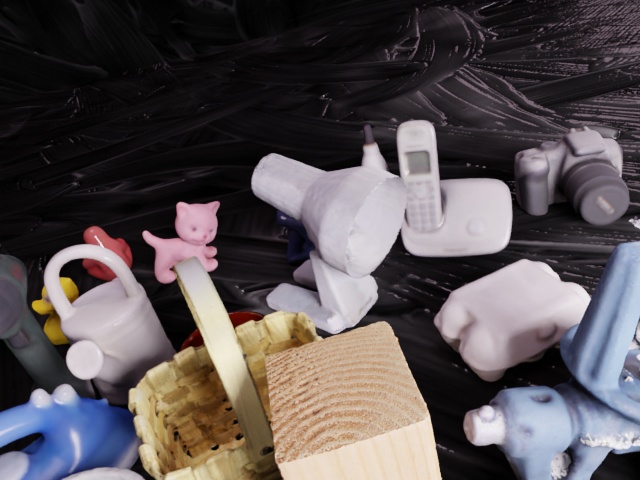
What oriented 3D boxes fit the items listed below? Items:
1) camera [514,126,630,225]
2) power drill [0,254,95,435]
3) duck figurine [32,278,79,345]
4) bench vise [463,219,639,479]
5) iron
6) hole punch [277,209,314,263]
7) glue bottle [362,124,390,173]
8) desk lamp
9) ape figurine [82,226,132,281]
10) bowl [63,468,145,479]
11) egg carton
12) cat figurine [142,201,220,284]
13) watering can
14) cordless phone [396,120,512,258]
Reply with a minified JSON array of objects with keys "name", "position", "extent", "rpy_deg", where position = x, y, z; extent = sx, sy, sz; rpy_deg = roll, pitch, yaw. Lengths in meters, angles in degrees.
[{"name":"camera","position":[0.347,-0.085,0.777],"extent":[0.143,0.101,0.137],"rpy_deg":[-9,32,10]},{"name":"power drill","position":[-0.338,0.115,0.653],"extent":[0.076,0.209,0.228],"rpy_deg":[-27,33,-18]},{"name":"duck figurine","position":[-0.354,0.091,0.817],"extent":[0.105,0.086,0.077],"rpy_deg":[-22,32,-11]},{"name":"bench vise","position":[0.214,0.100,0.423],"extent":[0.208,0.220,0.121],"rpy_deg":[-27,33,-18]},{"name":"iron","position":[-0.288,0.215,0.535],"extent":[0.118,0.142,0.259],"rpy_deg":[16,43,41]},{"name":"hole punch","position":[-0.009,-0.031,0.857],"extent":[0.101,0.091,0.108],"rpy_deg":[-11,31,7]},{"name":"glue bottle","position":[0.082,-0.084,0.822],"extent":[0.037,0.173,0.078],"rpy_deg":[-5,33,16]},{"name":"desk lamp","position":[0.006,0.002,0.677],"extent":[0.202,0.214,0.118],"rpy_deg":[13,41,39]},{"name":"ape figurine","position":[-0.350,0.017,0.928],"extent":[0.078,0.092,0.076],"rpy_deg":[-28,33,-20]},{"name":"bowl","position":[-0.193,0.276,0.461],"extent":[0.167,0.075,0.167],"rpy_deg":[-11,31,7]},{"name":"egg carton","position":[0.204,0.082,0.603],"extent":[0.150,0.069,0.107],"rpy_deg":[-23,32,-13]},{"name":"cat figurine","position":[-0.207,-0.008,0.881],"extent":[0.128,0.118,0.067],"rpy_deg":[-17,31,-2]},{"name":"watering can","position":[-0.242,0.093,0.659],"extent":[0.101,0.194,0.172],"rpy_deg":[-26,33,-18]},{"name":"cordless phone","position":[0.171,-0.070,0.748],"extent":[0.147,0.185,0.094],"rpy_deg":[-4,33,18]}]
